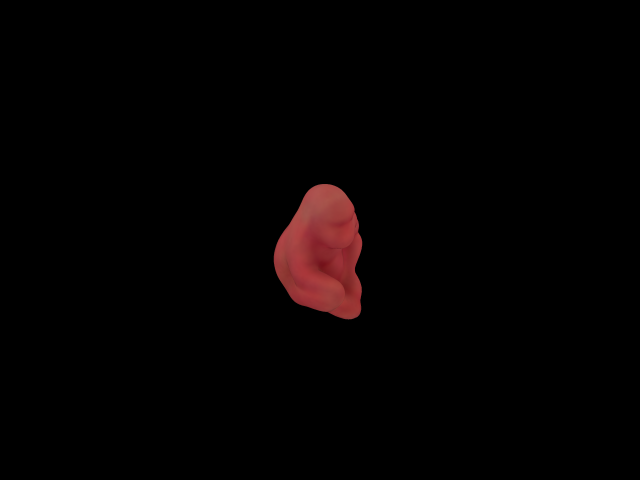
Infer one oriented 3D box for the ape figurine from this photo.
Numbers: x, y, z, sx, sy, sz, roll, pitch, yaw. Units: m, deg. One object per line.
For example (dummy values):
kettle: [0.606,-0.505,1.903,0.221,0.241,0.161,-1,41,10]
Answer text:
ape figurine: [0.004,0.001,0.400,0.076,0.092,0.078,27,53,23]
